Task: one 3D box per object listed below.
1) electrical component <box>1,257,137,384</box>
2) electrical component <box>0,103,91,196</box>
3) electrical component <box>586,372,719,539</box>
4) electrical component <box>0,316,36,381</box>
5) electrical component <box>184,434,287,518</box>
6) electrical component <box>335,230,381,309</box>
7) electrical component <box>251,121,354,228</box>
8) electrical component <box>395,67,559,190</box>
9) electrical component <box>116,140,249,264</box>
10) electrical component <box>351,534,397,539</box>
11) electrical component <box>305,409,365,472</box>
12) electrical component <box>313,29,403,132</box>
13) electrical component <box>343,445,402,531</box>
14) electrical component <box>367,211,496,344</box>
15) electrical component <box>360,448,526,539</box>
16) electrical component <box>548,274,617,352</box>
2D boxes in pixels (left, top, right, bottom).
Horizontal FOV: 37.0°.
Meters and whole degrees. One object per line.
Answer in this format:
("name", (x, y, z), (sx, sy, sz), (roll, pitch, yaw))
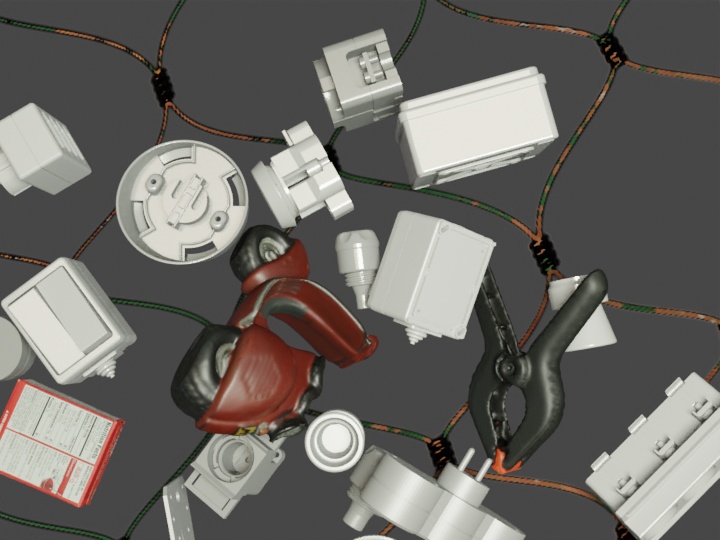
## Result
("electrical component", (-0.222, 0.045, 0.836), (0.062, 0.061, 0.096), (-37, 86, -2))
("electrical component", (-0.262, -0.083, 0.835), (0.076, 0.083, 0.047), (-31, 86, -1))
("electrical component", (0.235, 0.142, 0.815), (0.121, 0.078, 0.063), (-45, 57, -2))
("electrical component", (-0.327, 0.048, 0.831), (0.138, 0.073, 0.052), (17, 86, 2))
("electrical component", (-0.090, 0.145, 0.824), (0.042, 0.064, 0.081), (37, 87, 18))
("electrical component", (0.000, 0.000, 0.848), (0.035, 0.035, 0.061), (-7, 89, 1))
("electrical component", (-0.049, -0.069, 0.843), (0.057, 0.058, 0.078), (-29, 86, -4))
("electrical component", (0.085, -0.104, 0.817), (0.109, 0.108, 0.056), (-15, 88, 0))
("electrical component", (-0.135, -0.051, 0.839), (0.099, 0.064, 0.099), (0, 86, 1))
("electrical component", (0.011, 0.246, 0.822), (0.080, 0.051, 0.080), (0, 86, 1))
("electrical component", (-0.019, 0.130, 0.828), (0.045, 0.055, 0.045), (0, 86, 1))
("electrical component", (-0.002, -0.143, 0.830), (0.056, 0.089, 0.050), (-18, 86, 0))
("electrical component", (0.010, 0.171, 0.831), (0.043, 0.043, 0.062), (32, 88, 3))
("electrical component", (0.050, 0.009, 0.826), (0.062, 0.061, 0.096), (19, 89, -37))
("electrical component", (0.072, 0.169, 0.803), (0.138, 0.052, 0.073), (34, 86, -27))
("electrical component", (0.172, 0.033, 0.837), (0.045, 0.045, 0.055), (-10, 85, 0))
